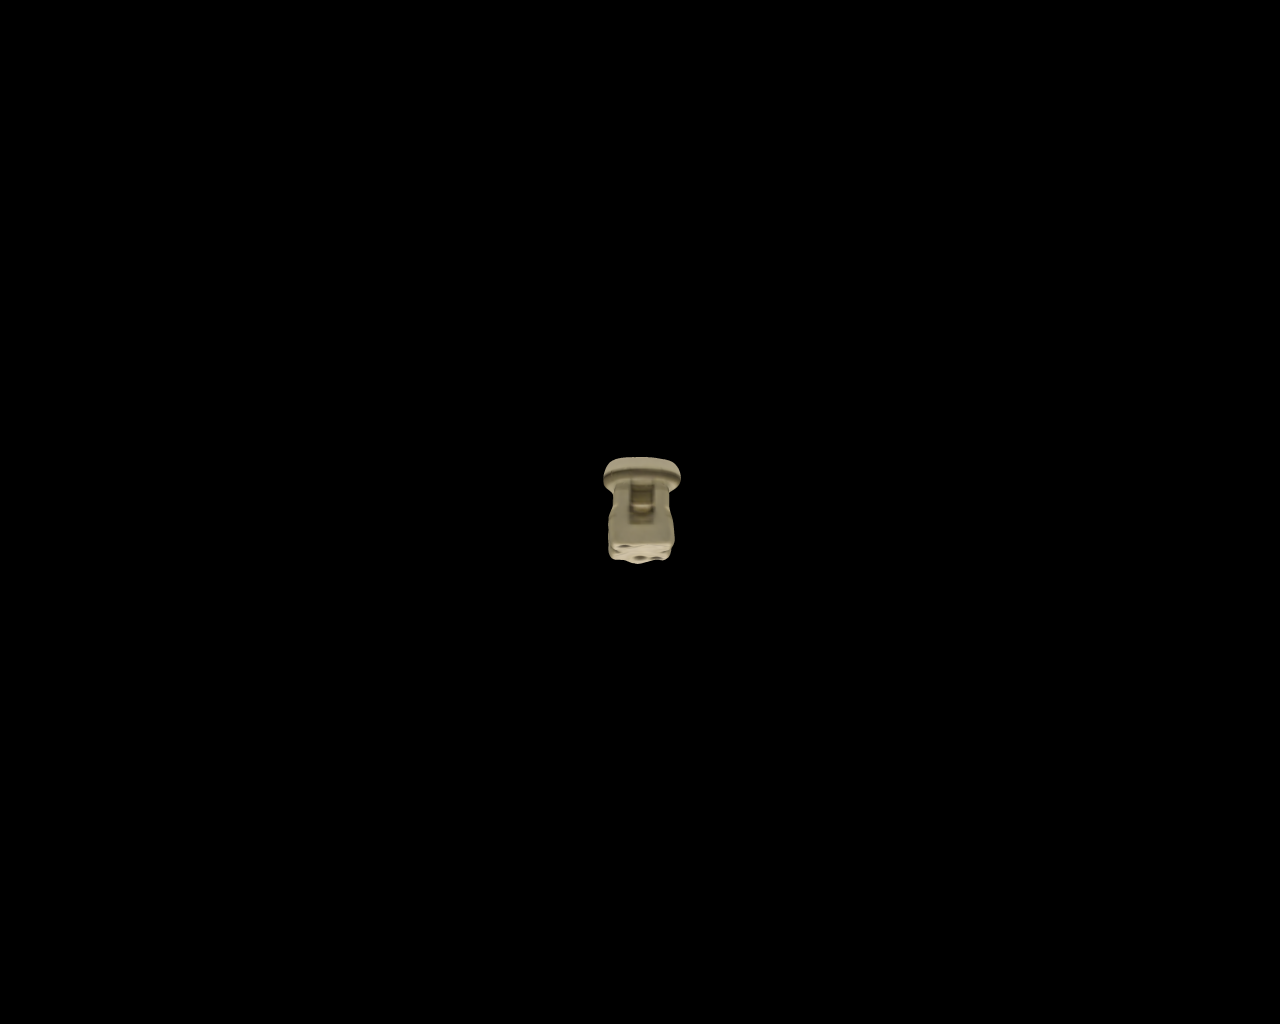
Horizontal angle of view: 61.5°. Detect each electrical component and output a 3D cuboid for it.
[{"bbox_3d":[0.001,-0.003,0.650,0.048,0.055,0.066,1,-15,-3],"label":"electrical component"}]
